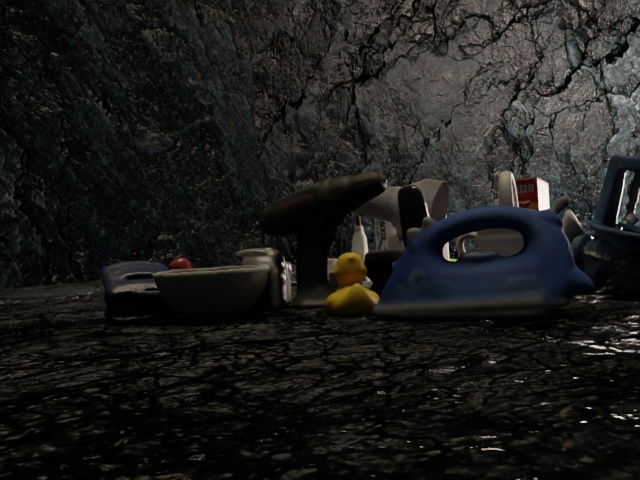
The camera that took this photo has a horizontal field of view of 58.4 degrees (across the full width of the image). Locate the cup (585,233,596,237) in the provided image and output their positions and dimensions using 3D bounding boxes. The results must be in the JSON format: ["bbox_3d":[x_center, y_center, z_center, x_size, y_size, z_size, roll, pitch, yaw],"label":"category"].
[{"bbox_3d":[0.554,0.033,1.188,0.117,0.095,0.092,-3,-1,0],"label":"cup"}]

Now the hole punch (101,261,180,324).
[{"bbox_3d":[-0.275,0.077,0.883,0.109,0.091,0.100,-3,-1,-30],"label":"hole punch"}]

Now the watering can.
[{"bbox_3d":[0.295,-0.007,0.857,0.172,0.194,0.101,-3,-1,4],"label":"watering can"}]

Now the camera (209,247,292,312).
[{"bbox_3d":[-0.124,0.065,0.966,0.136,0.101,0.143,-3,-1,7],"label":"camera"}]

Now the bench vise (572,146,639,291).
[{"bbox_3d":[0.430,-0.027,0.862,0.206,0.220,0.122,-4,-1,34],"label":"bench vise"}]

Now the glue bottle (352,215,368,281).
[{"bbox_3d":[0.100,0.023,1.428,0.037,0.173,0.078,-3,-1,14],"label":"glue bottle"}]

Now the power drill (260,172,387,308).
[{"bbox_3d":[0.009,0.003,0.934,0.228,0.208,0.076,-4,-1,28],"label":"power drill"}]

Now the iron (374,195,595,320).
[{"bbox_3d":[0.191,0.023,0.711,0.258,0.141,0.119,-3,-1,12],"label":"iron"}]

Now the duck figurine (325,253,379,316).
[{"bbox_3d":[0.045,0.061,0.815,0.077,0.086,0.104,-3,-1,-6],"label":"duck figurine"}]

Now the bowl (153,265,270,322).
[{"bbox_3d":[-0.153,0.078,0.829,0.167,0.075,0.167,-3,-1,0],"label":"bowl"}]

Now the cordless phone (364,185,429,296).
[{"bbox_3d":[0.133,0.008,0.932,0.094,0.185,0.147,-3,-1,-34],"label":"cordless phone"}]

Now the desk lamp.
[{"bbox_3d":[0.139,-0.005,1.059,0.202,0.213,0.118,-4,-1,25],"label":"desk lamp"}]

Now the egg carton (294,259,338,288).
[{"bbox_3d":[0.004,0.079,1.324,0.107,0.069,0.150,-3,-1,-23],"label":"egg carton"}]

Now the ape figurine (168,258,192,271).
[{"bbox_3d":[-0.234,0.076,0.963,0.076,0.092,0.078,-3,-1,-7],"label":"ape figurine"}]
